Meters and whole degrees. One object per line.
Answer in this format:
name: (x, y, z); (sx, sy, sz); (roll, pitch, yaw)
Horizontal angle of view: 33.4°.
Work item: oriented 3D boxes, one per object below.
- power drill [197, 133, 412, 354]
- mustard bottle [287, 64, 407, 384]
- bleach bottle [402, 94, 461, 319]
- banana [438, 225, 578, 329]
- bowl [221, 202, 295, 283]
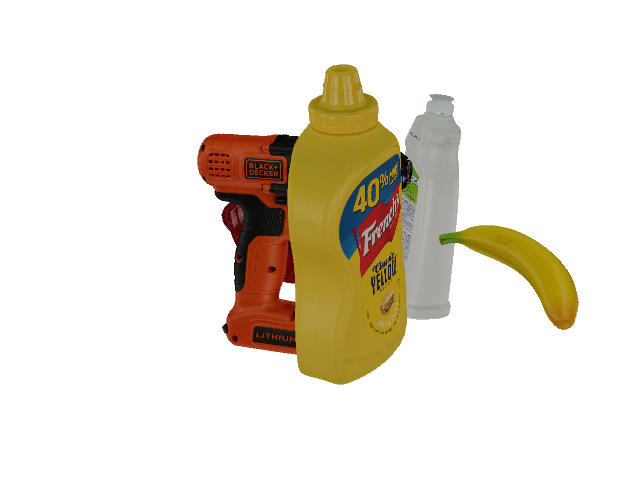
power drill: (-0.014, 0.002, 0.907); (0.185, 0.188, 0.057); (6, 16, 19)
mustard bottle: (0.017, -0.014, 0.657); (0.058, 0.192, 0.096); (13, 32, 30)
bleach bottle: (0.124, -0.042, 1.238); (0.068, 0.251, 0.103); (-1, 22, -22)
banana: (0.202, 0.029, 1.066); (0.069, 0.037, 0.198); (-34, 37, -14)
bowl: (-0.023, 0.000, 1.110); (0.162, 0.055, 0.162); (5, 26, -2)
